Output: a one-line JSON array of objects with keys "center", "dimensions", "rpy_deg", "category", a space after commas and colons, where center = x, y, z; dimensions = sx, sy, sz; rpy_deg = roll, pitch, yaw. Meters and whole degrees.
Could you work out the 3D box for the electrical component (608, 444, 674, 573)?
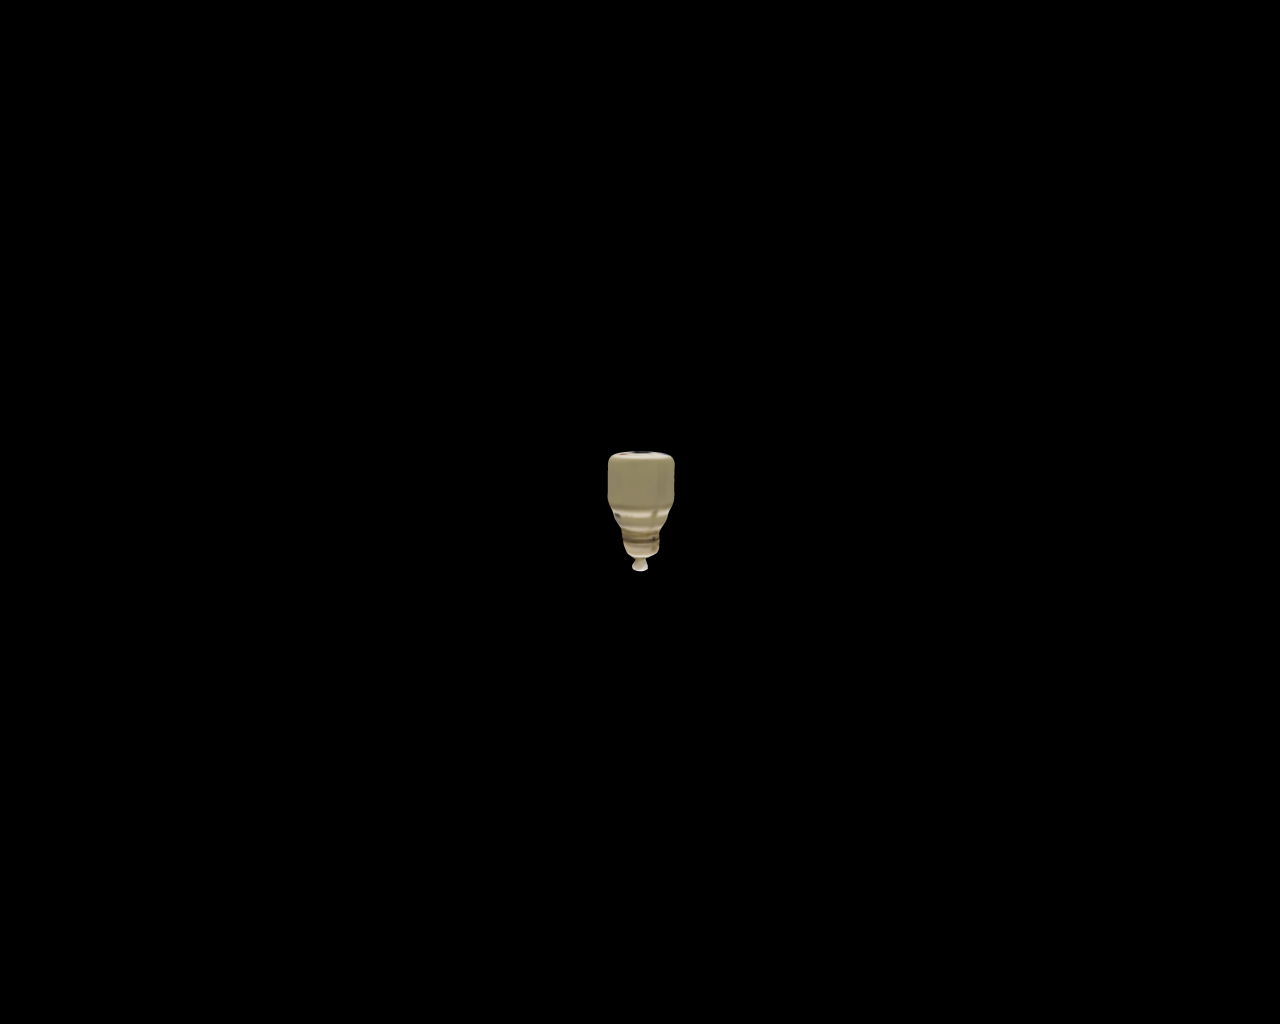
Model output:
[{"center": [0.001, -0.003, 0.650], "dimensions": [0.040, 0.078, 0.040], "rpy_deg": [0, 9, 0], "category": "electrical component"}]
